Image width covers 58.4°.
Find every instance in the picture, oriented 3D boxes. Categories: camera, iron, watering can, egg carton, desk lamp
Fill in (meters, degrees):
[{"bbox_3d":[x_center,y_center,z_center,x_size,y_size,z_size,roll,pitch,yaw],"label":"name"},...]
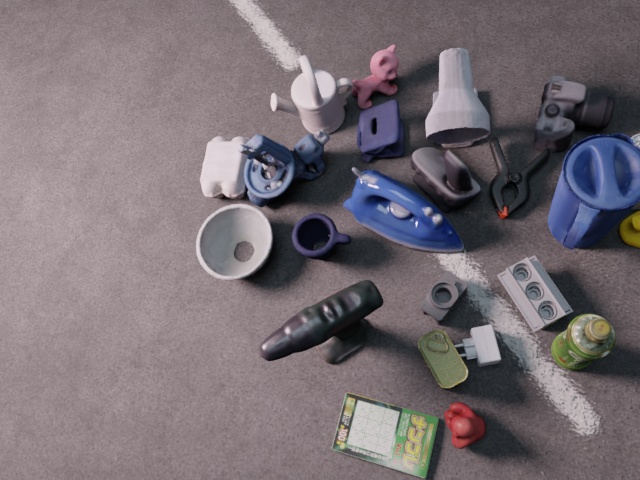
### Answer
[{"bbox_3d":[0.509,-0.256,1.146,0.136,0.101,0.143,13,74,16],"label":"camera"},{"bbox_3d":[0.169,-0.063,1.126,0.257,0.142,0.119,29,79,20],"label":"iron"},{"bbox_3d":[-0.017,-0.311,1.226,0.173,0.194,0.100,-38,67,-3],"label":"watering can"},{"bbox_3d":[-0.207,-0.162,1.281,0.107,0.069,0.150,2,71,13],"label":"egg carton"},{"bbox_3d":[0.268,-0.263,1.138,0.117,0.214,0.203,-3,70,11],"label":"desk lamp"}]

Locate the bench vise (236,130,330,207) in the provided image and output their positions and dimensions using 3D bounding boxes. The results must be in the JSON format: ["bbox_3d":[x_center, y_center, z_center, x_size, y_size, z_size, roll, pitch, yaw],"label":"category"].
[{"bbox_3d":[-0.086,-0.179,1.179,0.121,0.220,0.207,36,81,21],"label":"bench vise"}]

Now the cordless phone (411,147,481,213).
[{"bbox_3d":[0.242,-0.146,1.117,0.094,0.185,0.147,-43,68,-5],"label":"cordless phone"}]

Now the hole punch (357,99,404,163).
[{"bbox_3d":[0.127,-0.233,1.224,0.101,0.091,0.108,-4,70,11],"label":"hole punch"}]

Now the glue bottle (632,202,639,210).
[{"bbox_3d":[0.583,-0.102,1.035,0.078,0.173,0.037,1,71,13],"label":"glue bottle"}]

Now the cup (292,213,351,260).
[{"bbox_3d":[0.011,0.004,1.161,0.117,0.095,0.092,5,72,14],"label":"cup"}]

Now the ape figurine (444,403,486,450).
[{"bbox_3d":[0.250,0.324,0.997,0.076,0.092,0.078,15,74,17],"label":"ape figurine"}]

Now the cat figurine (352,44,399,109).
[{"bbox_3d":[0.124,-0.365,1.257,0.128,0.118,0.067,-31,67,0],"label":"cat figurine"}]

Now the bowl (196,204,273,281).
[{"bbox_3d":[-0.170,0.012,1.207,0.167,0.075,0.167,-4,70,11],"label":"bowl"}]

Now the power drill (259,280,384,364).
[{"bbox_3d":[0.014,0.163,1.041,0.229,0.209,0.075,-34,67,-1],"label":"power drill"}]

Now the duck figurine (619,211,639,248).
[{"bbox_3d":[0.614,-0.031,1.051,0.104,0.086,0.077,-7,69,10],"label":"duck figurine"}]
